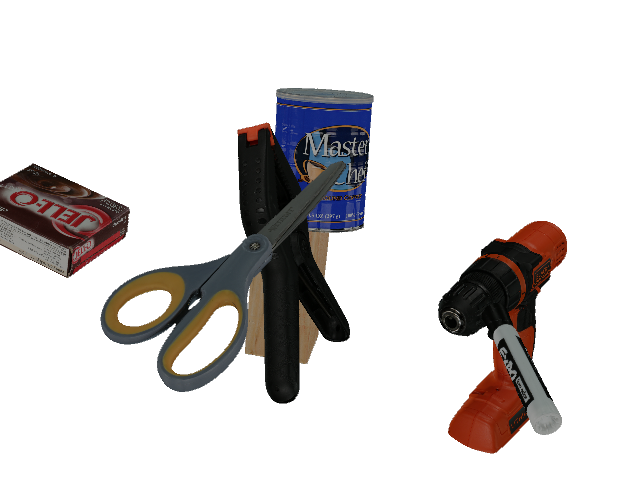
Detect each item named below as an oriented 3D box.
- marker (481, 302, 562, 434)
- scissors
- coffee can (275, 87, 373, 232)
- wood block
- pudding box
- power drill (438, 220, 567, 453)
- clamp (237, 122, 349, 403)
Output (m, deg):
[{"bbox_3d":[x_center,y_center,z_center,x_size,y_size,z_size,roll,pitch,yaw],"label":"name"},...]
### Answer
[{"bbox_3d":[0.132,0.081,0.711,0.020,0.020,0.121,0,33,-10],"label":"marker"},{"bbox_3d":[-0.060,0.008,0.652,0.096,0.016,0.201,12,47,15],"label":"scissors"},{"bbox_3d":[0.001,-0.087,1.133,0.103,0.140,0.103,3,12,-1],"label":"coffee can"},{"bbox_3d":[-0.044,0.048,1.436,0.090,0.206,0.090,9,22,6],"label":"wood block"},{"bbox_3d":[-0.244,-0.020,0.960,0.113,0.039,0.089,22,31,16],"label":"pudding box"},{"bbox_3d":[0.156,0.092,0.942,0.057,0.188,0.184,22,34,32],"label":"power drill"},{"bbox_3d":[-0.025,0.011,0.857,0.036,0.210,0.164,-11,2,18],"label":"clamp"}]
